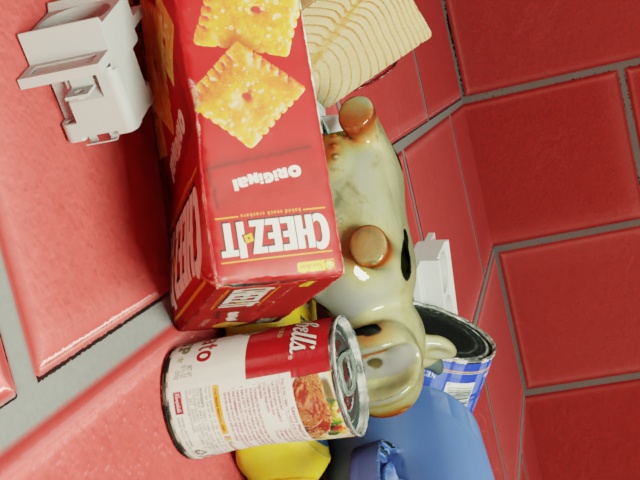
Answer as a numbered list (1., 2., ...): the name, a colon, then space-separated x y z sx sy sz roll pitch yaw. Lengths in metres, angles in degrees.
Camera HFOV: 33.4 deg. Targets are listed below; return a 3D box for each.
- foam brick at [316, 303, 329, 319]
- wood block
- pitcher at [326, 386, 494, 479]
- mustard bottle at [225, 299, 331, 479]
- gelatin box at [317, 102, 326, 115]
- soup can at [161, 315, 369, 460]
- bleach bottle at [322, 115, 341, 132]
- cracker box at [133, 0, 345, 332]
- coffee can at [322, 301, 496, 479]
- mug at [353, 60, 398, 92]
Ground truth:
1. foam brick: -0.006 0.071 0.816 0.078 0.051 0.053 -80 154 -56
2. wood block: -0.018 -0.206 0.751 0.090 0.091 0.206 46 13 -53
3. pitcher: 0.057 0.193 0.648 0.243 0.145 0.149 -92 -156 -58
4. mustard bottle: -0.027 0.096 0.697 0.096 0.058 0.191 49 33 -64
5. gelatin box: -0.017 -0.122 0.970 0.073 0.030 0.089 58 25 -58
6. soup can: -0.030 0.084 0.603 0.068 0.102 0.068 -11 90 -76
7. bleach bottle: 0.014 0.026 0.914 0.102 0.068 0.251 -68 147 -64
8. cracker box: -0.054 -0.067 0.579 0.164 0.072 0.214 136 -53 -72
9. coffee can: 0.067 0.131 0.835 0.102 0.103 0.140 -53 161 -72
10. mug: 0.016 -0.203 1.073 0.117 0.093 0.081 38 -26 62
